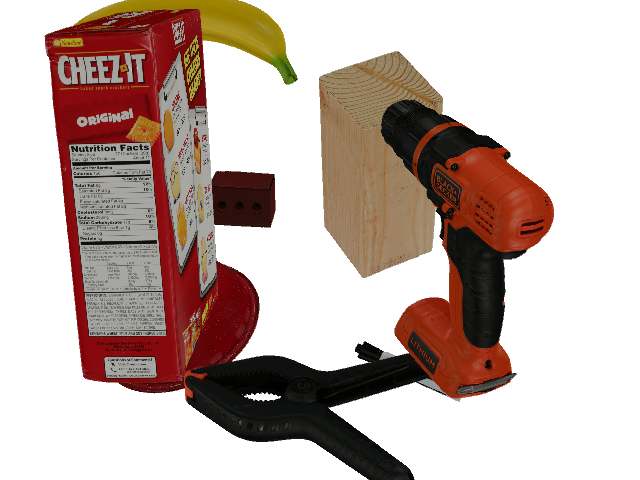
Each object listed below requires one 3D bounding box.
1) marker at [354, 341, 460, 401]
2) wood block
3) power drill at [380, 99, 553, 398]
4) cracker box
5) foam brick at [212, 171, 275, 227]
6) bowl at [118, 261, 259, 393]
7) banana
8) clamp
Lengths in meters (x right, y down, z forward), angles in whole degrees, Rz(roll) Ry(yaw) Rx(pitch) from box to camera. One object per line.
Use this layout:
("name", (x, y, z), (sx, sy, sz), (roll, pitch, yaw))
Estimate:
("marker", (0.092, 0.136, 1.115), (0.121, 0.020, 0.020), (23, 5, 11))
("wood block", (0.060, -0.073, 1.076), (0.090, 0.206, 0.091), (-21, 50, -17))
("power drill", (0.094, 0.005, 0.781), (0.057, 0.188, 0.185), (-13, 34, -20))
("cracker box", (-0.116, -0.036, 0.694), (0.072, 0.214, 0.164), (-2, 16, 4))
("foam brick", (-0.097, -0.052, 1.326), (0.078, 0.053, 0.051), (3, 28, 5))
("bowl", (-0.142, 0.063, 1.000), (0.162, 0.162, 0.055), (0, -44, 21))
("banana", (-0.114, -0.175, 0.885), (0.198, 0.069, 0.037), (6, -34, 0))
("clamp", (-0.006, 0.127, 0.870), (0.210, 0.036, 0.164), (10, 30, 17))
